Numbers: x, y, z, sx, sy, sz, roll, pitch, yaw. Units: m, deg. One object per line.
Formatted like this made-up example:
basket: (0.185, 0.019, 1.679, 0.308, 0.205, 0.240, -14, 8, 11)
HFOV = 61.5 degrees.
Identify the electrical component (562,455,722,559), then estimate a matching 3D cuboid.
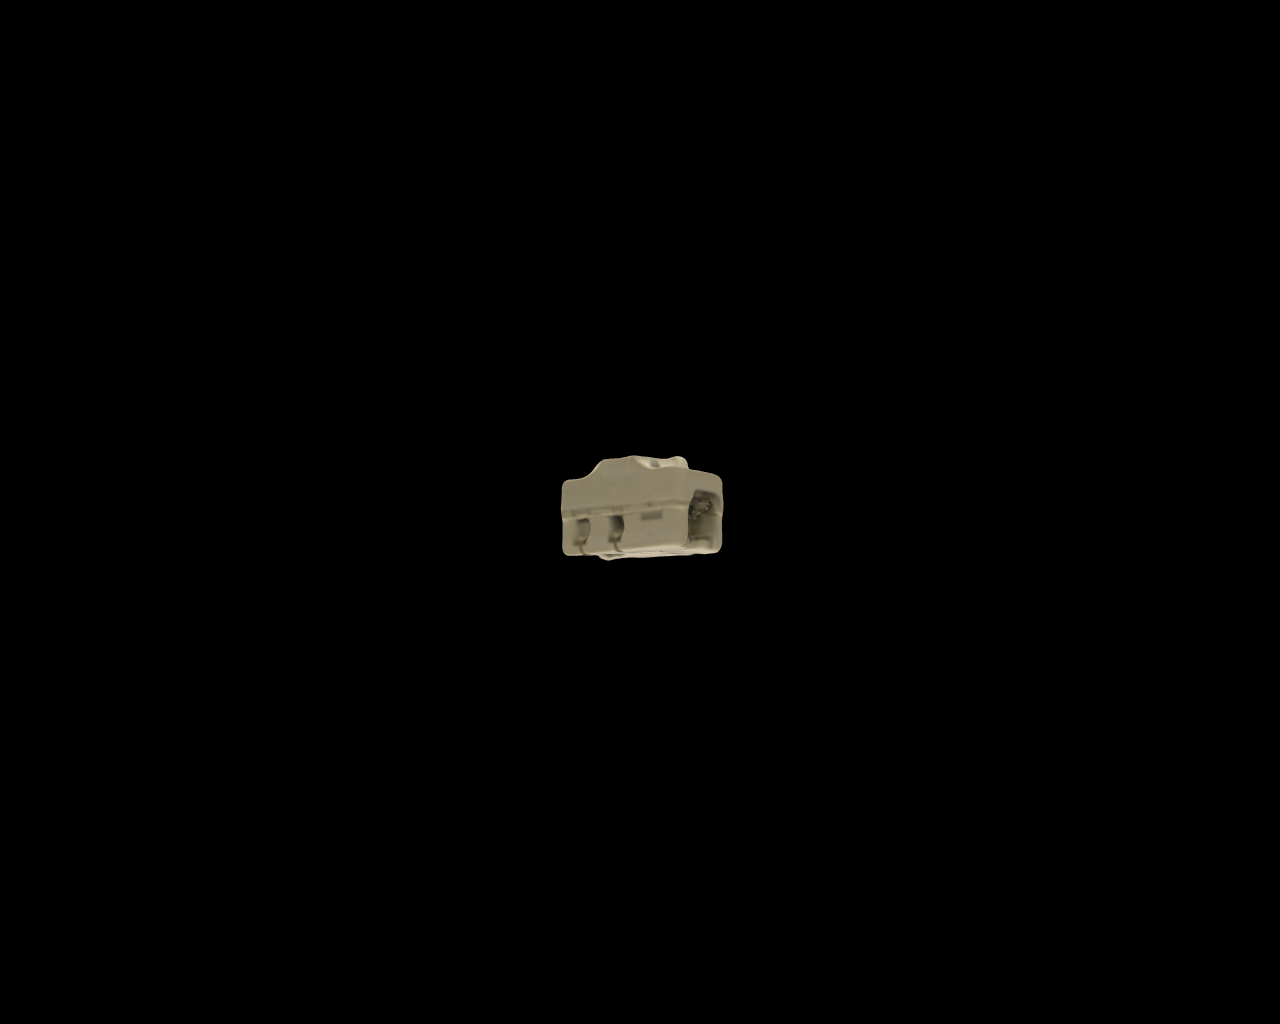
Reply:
electrical component: (0.001, -0.003, 0.650, 0.089, 0.055, 0.050, -5, -9, 36)
